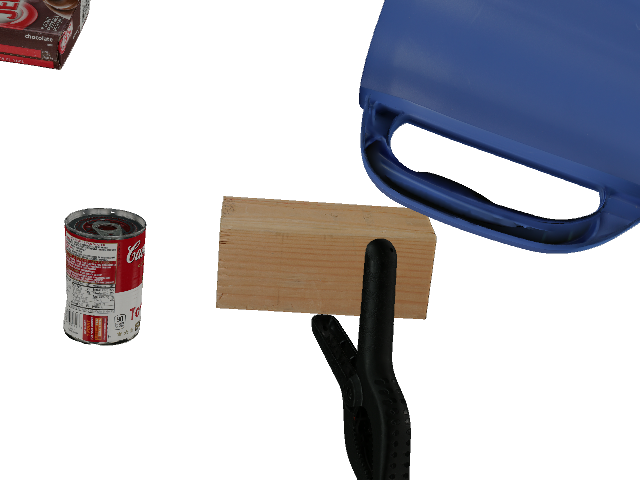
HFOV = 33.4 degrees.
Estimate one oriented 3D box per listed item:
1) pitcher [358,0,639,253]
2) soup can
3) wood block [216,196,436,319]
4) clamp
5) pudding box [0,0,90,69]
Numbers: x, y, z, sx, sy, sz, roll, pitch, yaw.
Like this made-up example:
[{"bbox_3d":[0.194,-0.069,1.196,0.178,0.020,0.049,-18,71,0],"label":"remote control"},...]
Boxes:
[{"bbox_3d":[0.145,-0.076,0.544,0.243,0.149,0.144,24,37,8],"label":"pitcher"},{"bbox_3d":[-0.187,0.031,0.917,0.068,0.102,0.068,6,20,-2],"label":"soup can"},{"bbox_3d":[0.002,0.017,1.060,0.206,0.091,0.090,4,20,-4],"label":"wood block"},{"bbox_3d":[0.041,0.113,0.854,0.036,0.210,0.165,0,-33,-19],"label":"clamp"},{"bbox_3d":[-0.244,-0.186,0.876,0.090,0.039,0.113,9,35,-2],"label":"pudding box"}]
